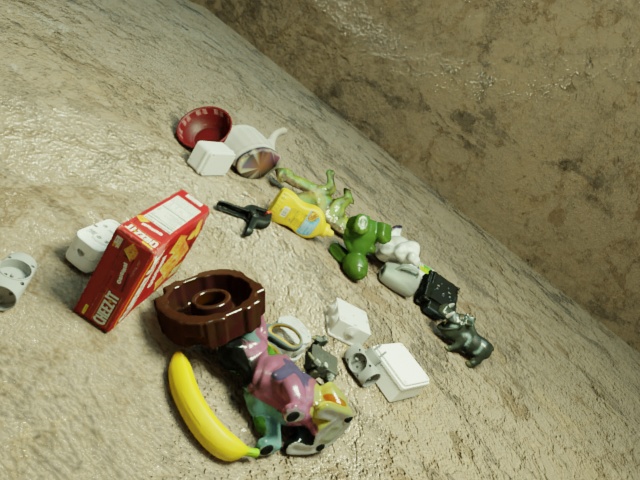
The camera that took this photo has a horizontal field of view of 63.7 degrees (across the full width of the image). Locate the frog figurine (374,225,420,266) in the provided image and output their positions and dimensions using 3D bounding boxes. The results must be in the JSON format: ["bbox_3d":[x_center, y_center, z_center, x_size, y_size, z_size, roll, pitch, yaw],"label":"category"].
[{"bbox_3d":[0.237,0.037,1.533,0.136,0.121,0.162,21,25,-49],"label":"frog figurine"}]

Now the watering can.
[{"bbox_3d":[-0.197,-0.294,1.609,0.350,0.102,0.228,-12,48,-39],"label":"watering can"}]

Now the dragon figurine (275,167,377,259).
[{"bbox_3d":[0.005,-0.079,1.567,0.245,0.414,0.120,-22,-21,-45],"label":"dragon figurine"}]
